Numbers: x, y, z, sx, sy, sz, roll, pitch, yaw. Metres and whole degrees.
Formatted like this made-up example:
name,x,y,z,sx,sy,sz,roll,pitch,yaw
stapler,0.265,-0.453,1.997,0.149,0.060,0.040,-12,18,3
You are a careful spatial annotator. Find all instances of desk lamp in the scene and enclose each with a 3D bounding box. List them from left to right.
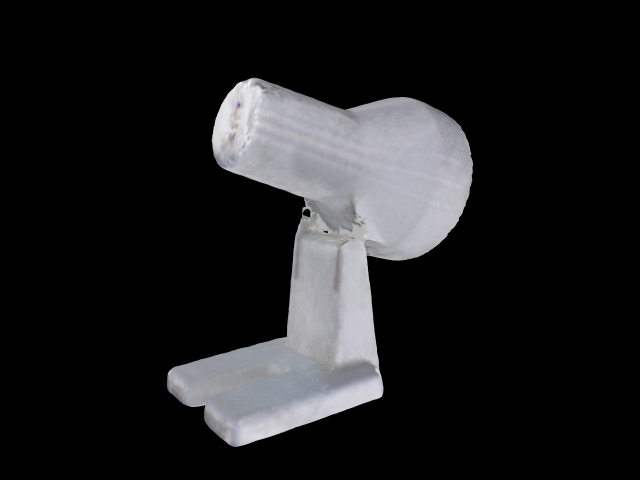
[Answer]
name,x,y,z,sx,sy,sz,roll,pitch,yaw
desk lamp,0.004,0.001,0.400,0.204,0.213,0.117,-8,13,-39
